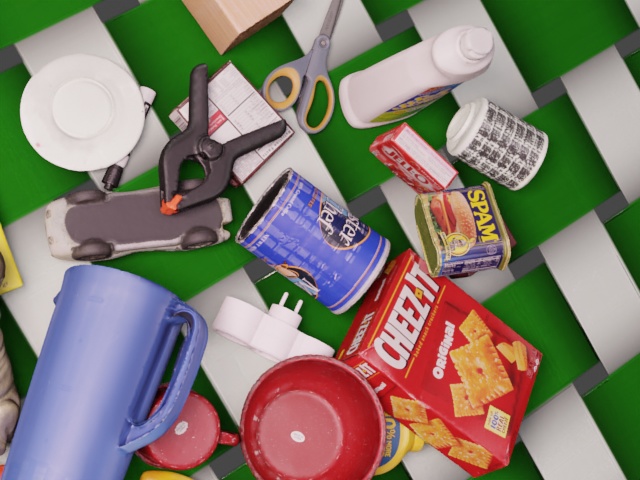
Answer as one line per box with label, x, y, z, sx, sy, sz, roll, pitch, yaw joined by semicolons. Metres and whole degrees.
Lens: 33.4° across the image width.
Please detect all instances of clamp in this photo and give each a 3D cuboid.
clamp;-0.110;-0.095;1.143;0.120;0.039;0.171;24;72;-8

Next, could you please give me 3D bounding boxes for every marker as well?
marker;-0.210;-0.110;1.167;0.020;0.020;0.121;23;78;-15

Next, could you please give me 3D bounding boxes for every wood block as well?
wood block;-0.126;-0.322;1.178;0.090;0.090;0.206;-38;96;-18

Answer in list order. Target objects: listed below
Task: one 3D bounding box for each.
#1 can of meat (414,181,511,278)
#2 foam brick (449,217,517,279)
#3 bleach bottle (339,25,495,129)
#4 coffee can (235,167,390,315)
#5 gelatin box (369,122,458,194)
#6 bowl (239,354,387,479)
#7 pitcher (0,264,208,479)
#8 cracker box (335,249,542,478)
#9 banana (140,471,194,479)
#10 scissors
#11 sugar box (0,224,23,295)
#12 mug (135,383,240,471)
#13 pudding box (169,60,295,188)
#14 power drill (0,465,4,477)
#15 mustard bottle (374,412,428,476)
can of meat;0.157;-0.011;1.200;0.084;0.057;0.102;-8;60;-8
foam brick;0.183;0.004;1.268;0.078;0.053;0.051;-32;95;-19
bleach bottle;0.110;-0.181;1.157;0.102;0.251;0.068;-14;89;-19
coffee can;-0.008;0.001;1.179;0.140;0.103;0.102;36;75;-12
gelatin box;0.108;-0.092;1.242;0.089;0.073;0.030;41;75;-11
bowl;-0.015;0.200;1.109;0.162;0.055;0.162;-1;85;14
pitcher;-0.216;0.156;1.046;0.145;0.149;0.242;23;65;-17
cracker box;0.138;0.137;1.203;0.213;0.072;0.164;38;51;-12
banana;-0.112;0.313;1.141;0.198;0.037;0.069;54;42;-2
scissors;-0.017;-0.224;1.244;0.096;0.016;0.202;6;82;-18
sugar box;-0.377;-0.018;1.089;0.093;0.048;0.176;-21;93;-19
mug;-0.141;0.201;1.126;0.117;0.082;0.093;18;79;-16
pudding box;-0.098;-0.130;1.196;0.090;0.039;0.113;-45;101;-18
power drill;-0.385;0.277;1.051;0.187;0.057;0.184;12;81;-17
mustard bottle;0.042;0.216;1.198;0.191;0.058;0.096;5;81;-18
